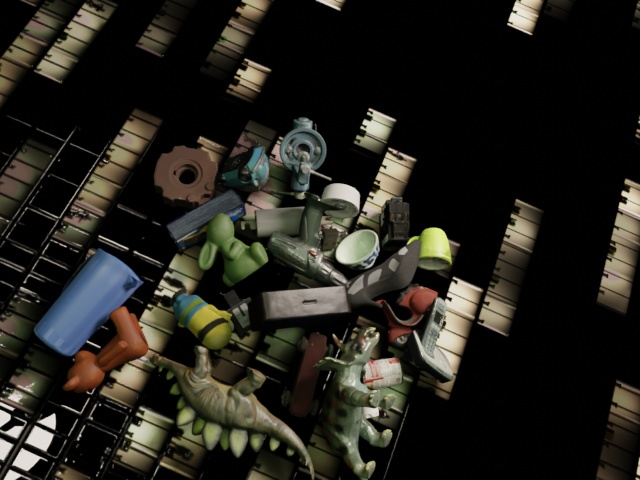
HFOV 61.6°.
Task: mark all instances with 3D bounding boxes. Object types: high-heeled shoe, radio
[{"bbox_3d":[0.153,0.083,1.398,0.145,0.086,0.249,18,59,41],"label":"high-heeled shoe"},{"bbox_3d":[-0.053,0.166,1.297,0.229,0.131,0.073,-1,70,-26],"label":"radio"}]

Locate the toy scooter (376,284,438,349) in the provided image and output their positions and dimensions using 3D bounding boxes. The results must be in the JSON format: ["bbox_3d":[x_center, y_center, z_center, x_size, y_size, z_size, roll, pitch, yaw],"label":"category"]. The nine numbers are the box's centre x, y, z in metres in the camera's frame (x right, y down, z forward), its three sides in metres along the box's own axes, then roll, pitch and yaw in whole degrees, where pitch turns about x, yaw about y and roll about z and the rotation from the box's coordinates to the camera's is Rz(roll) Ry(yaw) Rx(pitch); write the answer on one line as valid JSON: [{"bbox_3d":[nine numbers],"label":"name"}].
[{"bbox_3d":[0.218,0.177,1.385,0.135,0.075,0.184,43,76,5],"label":"toy scooter"}]

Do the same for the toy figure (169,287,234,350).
[{"bbox_3d":[-0.291,0.194,1.302,0.180,0.082,0.089,36,46,11],"label":"toy figure"}]

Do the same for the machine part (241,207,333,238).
[{"bbox_3d":[-0.086,-0.048,1.418,0.243,0.079,0.079,-4,72,-8],"label":"machine part"}]

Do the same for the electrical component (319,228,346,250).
[{"bbox_3d":[0.024,0.000,1.425,0.094,0.063,0.021,-8,41,-21],"label":"electrical component"}]

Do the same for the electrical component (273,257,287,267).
[{"bbox_3d":[-0.073,0.036,1.408,0.102,0.045,0.078,-2,73,-8],"label":"electrical component"}]

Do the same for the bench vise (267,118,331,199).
[{"bbox_3d":[-0.049,-0.191,1.382,0.129,0.241,0.223,12,112,-11],"label":"bench vise"}]

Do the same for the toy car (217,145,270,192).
[{"bbox_3d":[-0.190,-0.174,1.428,0.102,0.162,0.109,45,47,-32],"label":"toy car"}]

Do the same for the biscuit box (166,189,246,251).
[{"bbox_3d":[-0.293,-0.053,1.397,0.203,0.059,0.063,-31,66,-16],"label":"biscuit box"}]

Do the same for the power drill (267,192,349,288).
[{"bbox_3d":[-0.003,-0.004,1.348,0.232,0.086,0.207,22,100,2],"label":"power drill"}]

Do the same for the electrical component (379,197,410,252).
[{"bbox_3d":[0.198,-0.044,1.434,0.058,0.115,0.134,4,73,-9],"label":"electrical component"}]

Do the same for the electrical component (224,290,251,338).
[{"bbox_3d":[-0.198,0.177,1.344,0.075,0.047,0.119,-27,79,-16],"label":"electrical component"}]

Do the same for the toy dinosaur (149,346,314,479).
[{"bbox_3d":[-0.203,0.387,1.248,0.472,0.105,0.198,23,78,10],"label":"toy dinosaur"}]

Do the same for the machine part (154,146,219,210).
[{"bbox_3d":[-0.356,-0.168,1.434,0.179,0.056,0.179,2,70,-6],"label":"machine part"}]

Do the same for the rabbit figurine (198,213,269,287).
[{"bbox_3d":[-0.231,0.020,1.359,0.159,0.121,0.170,-34,93,5],"label":"rabbit figurine"}]

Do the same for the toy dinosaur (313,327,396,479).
[{"bbox_3d":[0.064,0.407,1.248,0.192,0.131,0.404,16,103,38],"label":"toy dinosaur"}]

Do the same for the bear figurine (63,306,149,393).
[{"bbox_3d":[-0.504,0.261,1.242,0.196,0.120,0.132,-28,74,-10],"label":"bear figurine"}]

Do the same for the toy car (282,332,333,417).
[{"bbox_3d":[-0.030,0.328,1.312,0.089,0.053,0.202,17,73,-8],"label":"toy car"}]

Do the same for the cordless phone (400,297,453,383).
[{"bbox_3d":[0.291,0.247,1.342,0.146,0.089,0.184,38,66,-31],"label":"cordless phone"}]
